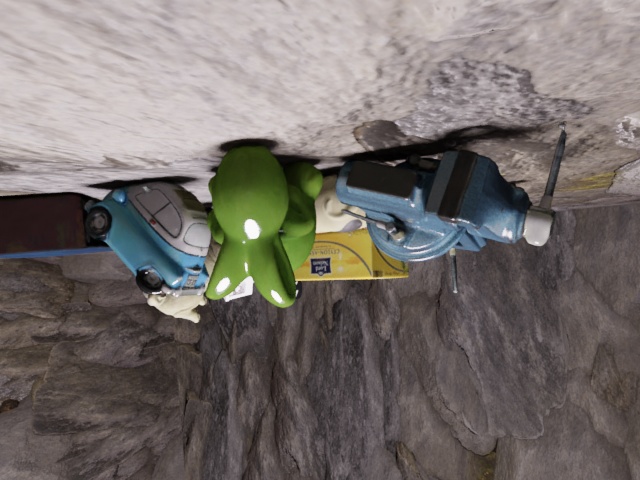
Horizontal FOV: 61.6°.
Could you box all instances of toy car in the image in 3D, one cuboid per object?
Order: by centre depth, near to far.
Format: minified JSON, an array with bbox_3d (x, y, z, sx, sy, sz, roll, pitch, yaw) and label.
[{"bbox_3d":[-0.181,-0.013,0.613,0.103,0.162,0.109,-50,159,11],"label":"toy car"}]

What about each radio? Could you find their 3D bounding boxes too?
[{"bbox_3d":[-0.360,-0.015,0.739,0.131,0.073,0.229,-6,180,-6],"label":"radio"}]

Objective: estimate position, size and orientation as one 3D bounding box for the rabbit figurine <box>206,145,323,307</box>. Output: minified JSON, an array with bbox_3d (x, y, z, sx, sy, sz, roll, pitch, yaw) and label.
[{"bbox_3d":[-0.067,-0.019,0.510,0.121,0.159,0.170,5,164,5],"label":"rabbit figurine"}]

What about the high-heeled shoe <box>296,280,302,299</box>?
[{"bbox_3d":[-0.022,0.027,0.990,0.249,0.086,0.145,-38,130,26],"label":"high-heeled shoe"}]

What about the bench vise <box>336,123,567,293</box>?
[{"bbox_3d":[0.142,-0.027,0.578,0.224,0.129,0.240,3,165,27],"label":"bench vise"}]

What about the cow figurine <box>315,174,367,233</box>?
[{"bbox_3d":[-0.029,-0.039,0.673,0.195,0.085,0.127,-3,-174,30],"label":"cow figurine"}]

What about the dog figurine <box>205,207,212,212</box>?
[{"bbox_3d":[-0.271,-0.004,1.026,0.108,0.191,0.219,-22,158,-34],"label":"dog figurine"}]

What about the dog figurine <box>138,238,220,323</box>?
[{"bbox_3d":[-0.184,0.020,0.853,0.190,0.121,0.172,-49,-168,12],"label":"dog figurine"}]

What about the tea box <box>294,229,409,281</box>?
[{"bbox_3d":[0.030,0.023,0.762,0.170,0.068,0.098,-4,175,38],"label":"tea box"}]

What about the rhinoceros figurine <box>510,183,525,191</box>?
[{"bbox_3d":[0.282,-0.063,0.998,0.190,0.073,0.112,-5,177,30],"label":"rhinoceros figurine"}]
